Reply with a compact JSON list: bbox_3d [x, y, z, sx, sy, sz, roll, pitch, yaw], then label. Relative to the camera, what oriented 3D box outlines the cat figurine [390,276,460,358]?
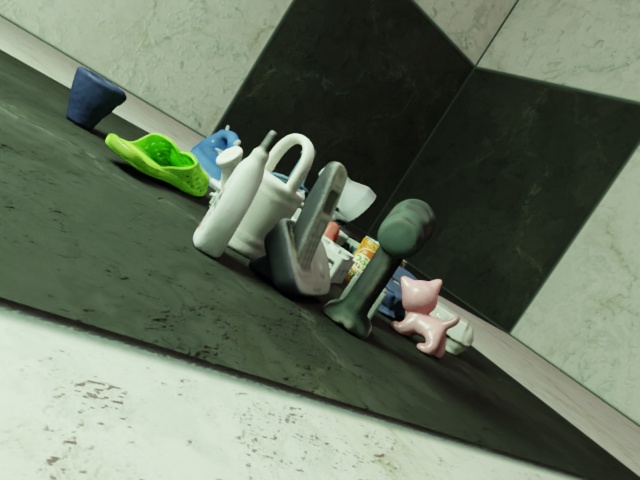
[{"bbox_3d":[0.185,0.123,1.000,0.127,0.117,0.067,36,6,33],"label":"cat figurine"}]

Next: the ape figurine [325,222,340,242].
[{"bbox_3d":[0.011,0.004,1.214,0.077,0.092,0.076,37,7,40],"label":"ape figurine"}]

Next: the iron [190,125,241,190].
[{"bbox_3d":[-0.241,-0.209,1.425,0.119,0.141,0.257,30,6,-28],"label":"iron"}]

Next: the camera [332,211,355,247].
[{"bbox_3d":[0.029,-0.027,1.564,0.144,0.101,0.136,28,7,-43],"label":"camera"}]

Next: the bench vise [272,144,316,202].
[{"bbox_3d":[-0.057,-0.148,1.510,0.122,0.219,0.206,28,7,-41],"label":"bench vise"}]

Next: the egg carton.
[{"bbox_3d":[0.245,0.172,1.175,0.150,0.069,0.107,34,5,16],"label":"egg carton"}]

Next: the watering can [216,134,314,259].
[{"bbox_3d":[-0.079,-0.075,0.853,0.100,0.194,0.173,35,6,28],"label":"watering can"}]

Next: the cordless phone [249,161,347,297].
[{"bbox_3d":[0.000,-0.013,0.799,0.094,0.185,0.148,34,5,18],"label":"cordless phone"}]

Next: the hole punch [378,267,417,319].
[{"bbox_3d":[0.137,0.095,1.127,0.108,0.091,0.101,35,6,29],"label":"hole punch"}]

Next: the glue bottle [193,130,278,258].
[{"bbox_3d":[-0.102,-0.063,0.724,0.037,0.173,0.078,30,6,-21],"label":"glue bottle"}]

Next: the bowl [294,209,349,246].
[{"bbox_3d":[-0.019,-0.021,1.359,0.167,0.074,0.167,32,5,-3],"label":"bowl"}]

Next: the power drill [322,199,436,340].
[{"bbox_3d":[0.093,0.031,0.818,0.075,0.208,0.230,33,5,7],"label":"power drill"}]

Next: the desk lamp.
[{"bbox_3d":[0.032,-0.107,1.691,0.203,0.213,0.118,31,5,-12],"label":"desk lamp"}]

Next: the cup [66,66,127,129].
[{"bbox_3d":[-0.411,-0.250,1.048,0.091,0.095,0.118,34,5,16],"label":"cup"}]
